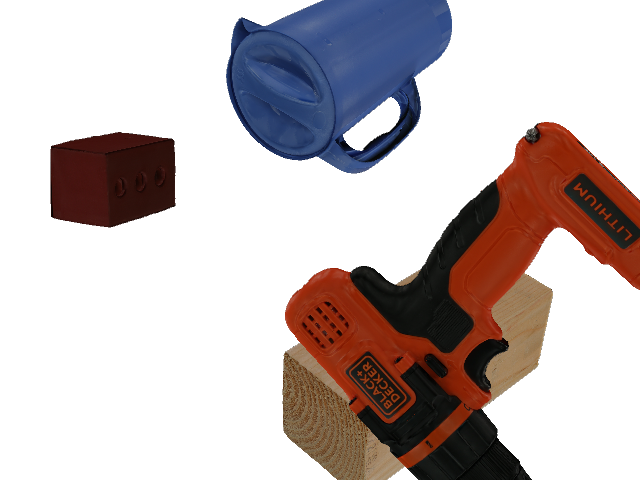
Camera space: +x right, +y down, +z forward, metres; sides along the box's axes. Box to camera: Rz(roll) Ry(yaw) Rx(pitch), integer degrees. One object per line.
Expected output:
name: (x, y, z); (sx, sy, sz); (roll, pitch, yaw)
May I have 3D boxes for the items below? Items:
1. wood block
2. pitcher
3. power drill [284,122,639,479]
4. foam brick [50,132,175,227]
wood block: (0.076, 0.094, 0.832); (0.205, 0.090, 0.091); (-29, 47, -34)
pitcher: (0.036, -0.180, 1.080); (0.145, 0.149, 0.242); (17, 38, 35)
power drill: (0.099, 0.047, 0.557); (0.188, 0.184, 0.057); (-44, -4, 14)
foam brick: (-0.146, -0.045, 0.757); (0.051, 0.053, 0.078); (11, 18, 27)
